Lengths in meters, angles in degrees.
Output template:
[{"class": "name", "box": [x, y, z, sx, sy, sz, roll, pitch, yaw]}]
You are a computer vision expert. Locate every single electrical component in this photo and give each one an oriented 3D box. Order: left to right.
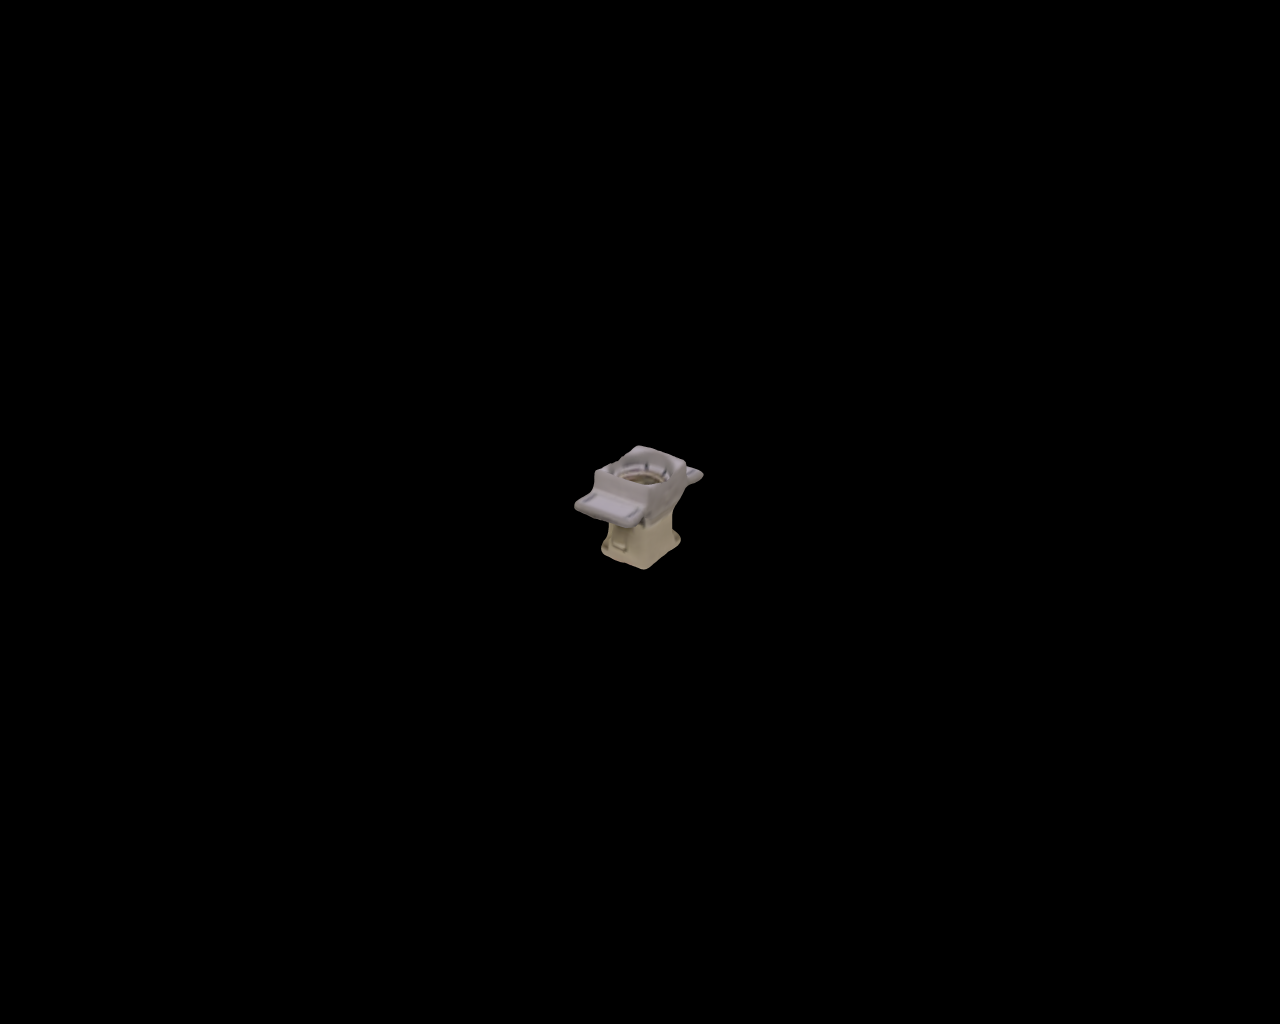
[{"class": "electrical component", "box": [0.001, -0.003, 0.650, 0.042, 0.063, 0.081, 20, 35, 31]}]
